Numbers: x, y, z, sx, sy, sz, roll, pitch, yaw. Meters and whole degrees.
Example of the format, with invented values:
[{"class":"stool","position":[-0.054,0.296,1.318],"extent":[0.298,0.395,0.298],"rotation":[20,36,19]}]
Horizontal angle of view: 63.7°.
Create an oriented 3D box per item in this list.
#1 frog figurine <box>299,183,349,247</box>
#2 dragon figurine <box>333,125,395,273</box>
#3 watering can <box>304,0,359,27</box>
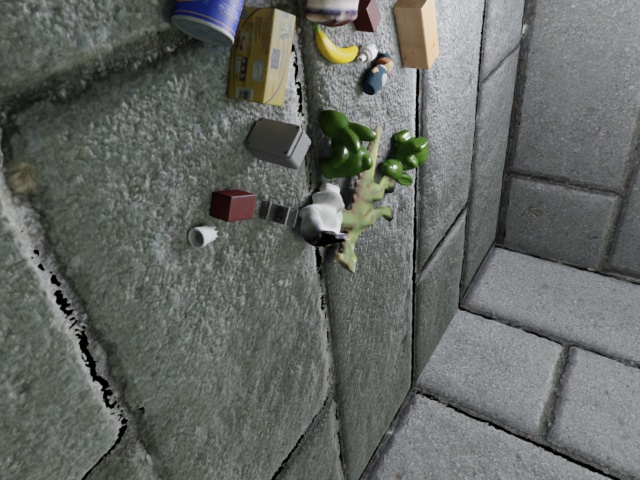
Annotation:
[{"class":"frog figurine","position":[0.004,-0.067,1.326],"extent":[0.137,0.121,0.162],"rotation":[6,62,-37]},{"class":"dragon figurine","position":[0.093,-0.110,1.453],"extent":[0.245,0.122,0.406],"rotation":[-18,111,-46]},{"class":"watering can","position":[0.055,-0.585,1.126],"extent":[0.352,0.104,0.220],"rotation":[-31,131,-50]}]
